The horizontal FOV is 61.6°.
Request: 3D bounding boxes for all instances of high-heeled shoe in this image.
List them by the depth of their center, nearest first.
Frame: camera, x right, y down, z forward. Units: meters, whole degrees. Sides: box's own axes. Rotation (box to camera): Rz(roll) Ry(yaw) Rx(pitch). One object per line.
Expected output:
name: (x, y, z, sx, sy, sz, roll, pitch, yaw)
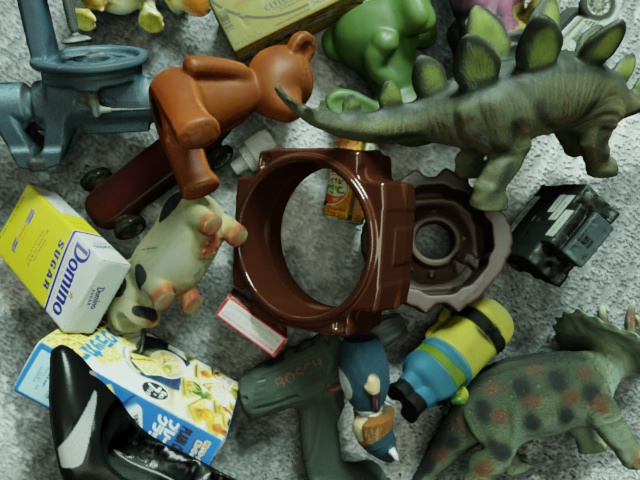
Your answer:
high-heeled shoe: (-0.150, 0.197, 0.508, 0.145, 0.086, 0.248, -18, 101, -3)

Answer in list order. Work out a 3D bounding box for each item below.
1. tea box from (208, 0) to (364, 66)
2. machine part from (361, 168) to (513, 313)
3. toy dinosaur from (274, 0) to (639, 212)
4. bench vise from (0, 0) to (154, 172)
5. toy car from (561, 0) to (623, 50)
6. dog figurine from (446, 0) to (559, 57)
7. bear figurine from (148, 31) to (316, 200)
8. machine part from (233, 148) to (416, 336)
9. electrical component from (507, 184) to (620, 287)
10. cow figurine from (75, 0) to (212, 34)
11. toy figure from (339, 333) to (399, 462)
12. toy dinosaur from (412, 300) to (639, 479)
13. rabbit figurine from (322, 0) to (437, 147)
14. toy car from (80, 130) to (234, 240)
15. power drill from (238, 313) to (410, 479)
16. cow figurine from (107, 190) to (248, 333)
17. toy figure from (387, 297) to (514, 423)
tea box: (-0.035, -0.273, 0.624, 0.170, 0.098, 0.068, -27, 97, -2)
machine part: (0.140, 0.003, 0.661, 0.179, 0.056, 0.179, -1, 81, 4)
toy dinosaur: (0.190, -0.140, 0.563, 0.471, 0.105, 0.198, -15, 125, -13)
bench vise: (-0.283, -0.200, 0.570, 0.224, 0.129, 0.240, 0, 120, -1)
toy car: (0.288, -0.226, 0.657, 0.056, 0.073, 0.201, 43, 92, -2)
dog figurine: (0.175, -0.313, 0.615, 0.108, 0.219, 0.191, -16, 139, 1)
bear figurine: (-0.078, -0.142, 0.584, 0.196, 0.120, 0.132, -16, 62, -23)
machine part: (-0.001, -0.002, 0.607, 0.202, 0.087, 0.200, 7, 96, 34)
electrical component: (0.284, -0.008, 0.647, 0.058, 0.134, 0.115, 37, 93, -8)
cow figurine: (-0.205, -0.295, 0.625, 0.167, 0.068, 0.098, -1, 53, -5)
toy figure: (0.057, 0.185, 0.621, 0.058, 0.064, 0.154, -7, 97, 21)
toy dinosaur: (0.262, 0.207, 0.679, 0.405, 0.131, 0.192, -20, 84, 3)
rabbit figurine: (0.079, -0.184, 0.626, 0.159, 0.121, 0.170, -22, 93, 6)
toy car: (-0.194, -0.086, 0.653, 0.202, 0.053, 0.089, -39, 79, -2)
power drill: (0.025, 0.216, 0.680, 0.232, 0.086, 0.207, -15, 100, -5)
cow figurine: (-0.185, 0.026, 0.621, 0.127, 0.085, 0.195, 42, 102, 35)
toy figure: (0.164, 0.143, 0.655, 0.180, 0.089, 0.082, -35, 100, -27)
